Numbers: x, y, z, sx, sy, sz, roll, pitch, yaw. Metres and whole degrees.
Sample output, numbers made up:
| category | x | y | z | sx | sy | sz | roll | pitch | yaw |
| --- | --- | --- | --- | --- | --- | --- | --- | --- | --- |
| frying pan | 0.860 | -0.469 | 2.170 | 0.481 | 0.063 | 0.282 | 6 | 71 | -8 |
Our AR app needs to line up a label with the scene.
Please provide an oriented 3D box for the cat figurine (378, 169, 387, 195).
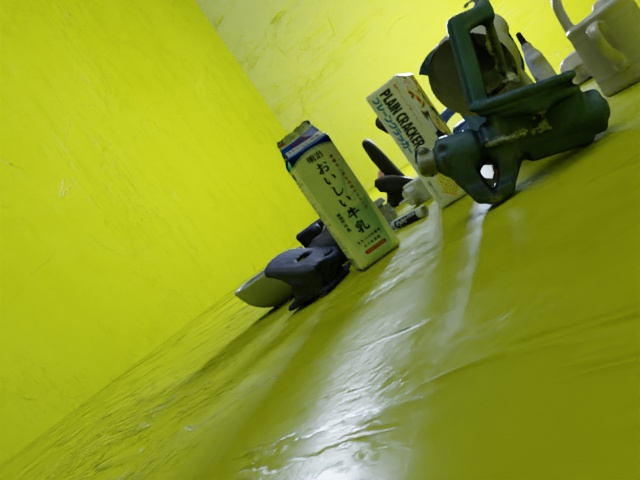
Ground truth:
| category | x | y | z | sx | sy | sz | roll | pitch | yaw |
| --- | --- | --- | --- | --- | --- | --- | --- | --- | --- |
| cat figurine | 0.198 | -0.172 | 1.621 | 0.067 | 0.118 | 0.128 | -34 | 4 | 20 |

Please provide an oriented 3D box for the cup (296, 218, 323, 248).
| category | x | y | z | sx | sy | sz | roll | pitch | yaw |
| --- | --- | --- | --- | --- | --- | --- | --- | --- | --- |
| cup | 0.011 | 0.004 | 1.189 | 0.091 | 0.095 | 0.118 | -35 | 3 | -1 |

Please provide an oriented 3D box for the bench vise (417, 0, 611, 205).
| category | x | y | z | sx | sy | sz | roll | pitch | yaw |
| --- | --- | --- | --- | --- | --- | --- | --- | --- | --- |
| bench vise | 0.192 | -0.163 | 0.659 | 0.207 | 0.220 | 0.121 | -35 | 4 | -2 |

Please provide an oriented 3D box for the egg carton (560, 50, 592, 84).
| category | x | y | z | sx | sy | sz | roll | pitch | yaw |
| --- | --- | --- | --- | --- | --- | --- | --- | --- | --- |
| egg carton | 0.607 | -0.406 | 1.261 | 0.107 | 0.069 | 0.150 | -38 | 4 | -40 |

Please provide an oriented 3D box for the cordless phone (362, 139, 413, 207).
| category | x | y | z | sx | sy | sz | roll | pitch | yaw |
| --- | --- | --- | --- | --- | --- | --- | --- | --- | --- |
| cordless phone | 0.169 | -0.183 | 1.482 | 0.094 | 0.185 | 0.147 | -35 | 4 | -5 |

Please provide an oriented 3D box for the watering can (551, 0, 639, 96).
| category | x | y | z | sx | sy | sz | roll | pitch | yaw |
| --- | --- | --- | --- | --- | --- | --- | --- | --- | --- |
| watering can | 0.424 | -0.326 | 0.863 | 0.101 | 0.194 | 0.173 | -34 | 4 | 20 |

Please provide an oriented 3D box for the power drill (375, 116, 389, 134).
| category | x | y | z | sx | sy | sz | roll | pitch | yaw |
| --- | --- | --- | --- | --- | --- | --- | --- | --- | --- |
| power drill | 0.237 | -0.242 | 1.439 | 0.075 | 0.208 | 0.230 | -33 | 4 | 30 |

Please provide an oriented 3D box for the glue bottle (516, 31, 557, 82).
| category | x | y | z | sx | sy | sz | roll | pitch | yaw |
| --- | --- | --- | --- | --- | --- | --- | --- | --- | --- |
| glue bottle | 0.457 | -0.359 | 1.191 | 0.037 | 0.173 | 0.078 | -34 | 4 | 13 |

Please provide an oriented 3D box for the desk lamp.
| category | x | y | z | sx | sy | sz | roll | pitch | yaw |
| --- | --- | --- | --- | --- | --- | --- | --- | --- | --- |
| desk lamp | 0.267 | -0.224 | 0.826 | 0.117 | 0.213 | 0.204 | -32 | 5 | 43 |

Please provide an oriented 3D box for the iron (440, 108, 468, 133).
| category | x | y | z | sx | sy | sz | roll | pitch | yaw |
| --- | --- | --- | --- | --- | --- | --- | --- | --- | --- |
| iron | 0.369 | -0.300 | 1.519 | 0.257 | 0.141 | 0.119 | -33 | 4 | 32 |

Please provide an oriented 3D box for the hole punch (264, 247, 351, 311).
| category | x | y | z | sx | sy | sz | roll | pitch | yaw |
| --- | --- | --- | --- | --- | --- | --- | --- | --- | --- |
| hole punch | -0.020 | 0.046 | 0.932 | 0.101 | 0.091 | 0.109 | -33 | 4 | 32 |

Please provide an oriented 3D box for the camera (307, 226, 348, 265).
| category | x | y | z | sx | sy | sz | roll | pitch | yaw |
| --- | --- | --- | --- | --- | --- | --- | --- | --- | --- |
| camera | 0.034 | -0.006 | 1.053 | 0.137 | 0.101 | 0.143 | -36 | 4 | -20 |

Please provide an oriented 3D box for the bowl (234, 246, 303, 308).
| category | x | y | z | sx | sy | sz | roll | pitch | yaw |
| --- | --- | --- | --- | --- | --- | --- | --- | --- | --- |
| bowl | -0.085 | 0.087 | 1.153 | 0.167 | 0.075 | 0.167 | -35 | 3 | 3 |
